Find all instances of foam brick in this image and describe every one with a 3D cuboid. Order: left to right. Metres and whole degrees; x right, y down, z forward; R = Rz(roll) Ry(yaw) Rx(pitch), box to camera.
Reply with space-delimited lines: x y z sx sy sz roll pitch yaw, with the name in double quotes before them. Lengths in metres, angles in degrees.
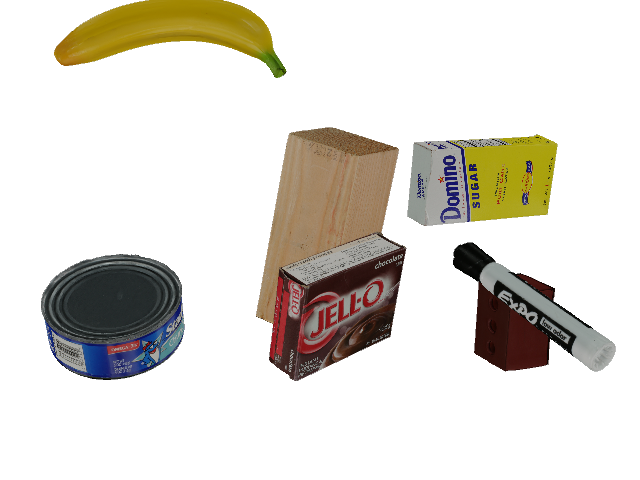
"foam brick" 0.181 0.076 0.999 0.051 0.078 0.053 -8 18 -27

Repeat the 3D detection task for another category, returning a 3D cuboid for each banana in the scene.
"banana" -0.127 -0.179 0.921 0.197 0.069 0.037 2 -33 -3

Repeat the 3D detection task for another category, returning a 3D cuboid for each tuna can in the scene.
"tuna can" -0.127 0.047 0.662 0.086 0.034 0.086 0 35 0

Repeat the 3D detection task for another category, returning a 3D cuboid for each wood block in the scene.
"wood block" 0.006 -0.008 1.143 0.090 0.206 0.090 21 20 28

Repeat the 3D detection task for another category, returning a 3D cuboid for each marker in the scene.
"marker" 0.118 0.034 0.612 0.020 0.020 0.121 0 28 -39

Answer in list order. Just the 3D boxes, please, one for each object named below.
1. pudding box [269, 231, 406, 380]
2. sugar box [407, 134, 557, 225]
"pudding box" 0.014 0.051 0.856 0.113 0.090 0.039 -22 42 -40
"sugar box" 0.190 -0.071 1.252 0.176 0.093 0.048 -7 22 -27
